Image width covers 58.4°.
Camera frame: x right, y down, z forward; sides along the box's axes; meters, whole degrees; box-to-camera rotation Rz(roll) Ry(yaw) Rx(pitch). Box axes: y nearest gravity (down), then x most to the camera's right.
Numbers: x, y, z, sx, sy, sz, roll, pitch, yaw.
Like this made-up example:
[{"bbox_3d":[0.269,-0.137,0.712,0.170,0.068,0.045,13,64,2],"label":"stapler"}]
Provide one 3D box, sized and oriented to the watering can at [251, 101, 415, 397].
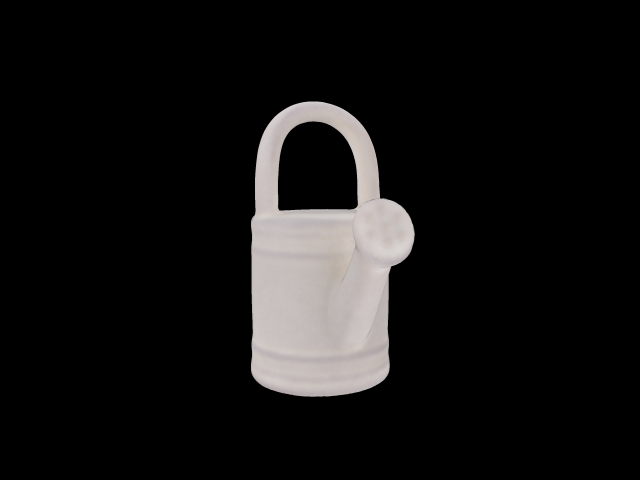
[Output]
[{"bbox_3d":[0.006,0.001,0.401,0.172,0.194,0.101,6,9,43],"label":"watering can"}]
